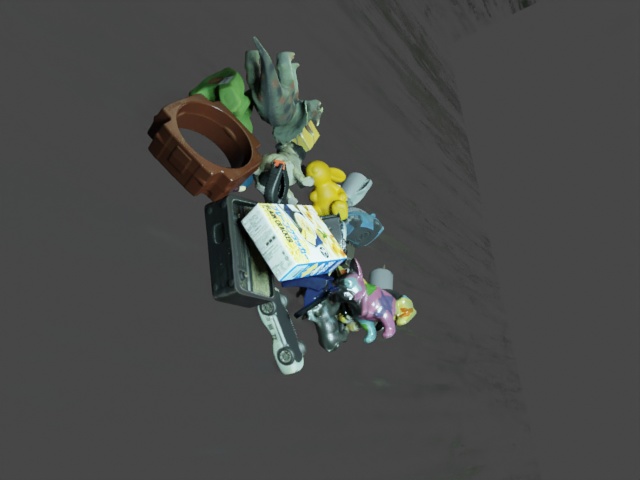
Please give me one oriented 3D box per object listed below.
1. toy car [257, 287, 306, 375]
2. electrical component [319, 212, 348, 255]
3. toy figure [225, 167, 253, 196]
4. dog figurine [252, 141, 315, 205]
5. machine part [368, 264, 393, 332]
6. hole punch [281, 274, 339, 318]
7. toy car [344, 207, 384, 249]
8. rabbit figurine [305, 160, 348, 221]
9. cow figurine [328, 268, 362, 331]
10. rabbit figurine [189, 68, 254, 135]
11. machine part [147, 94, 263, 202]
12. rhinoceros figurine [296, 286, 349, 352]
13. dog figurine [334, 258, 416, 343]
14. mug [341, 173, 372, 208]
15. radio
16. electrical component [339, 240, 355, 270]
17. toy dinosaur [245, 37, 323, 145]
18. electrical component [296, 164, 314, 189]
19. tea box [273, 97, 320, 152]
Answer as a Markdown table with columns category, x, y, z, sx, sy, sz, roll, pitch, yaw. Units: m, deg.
| category | x | y | z | sx | sy | sz | roll | pitch | yaw |
| --- | --- | --- | --- | --- | --- | --- | --- | --- | --- |
| toy car | -0.088 | 0.200 | 1.206 | 0.073 | 0.056 | 0.201 | -16 | 85 | -66 |
| electrical component | -0.003 | -0.004 | 1.391 | 0.058 | 0.134 | 0.115 | 93 | -14 | -74 |
| toy figure | -0.209 | -0.128 | 1.186 | 0.154 | 0.064 | 0.057 | -24 | 133 | -55 |
| dog figurine | -0.112 | -0.199 | 1.371 | 0.172 | 0.121 | 0.191 | 33 | 28 | -39 |
| machine part | 0.184 | 0.174 | 1.646 | 0.079 | 0.079 | 0.243 | 47 | 37 | -36 |
| hole punch | -0.022 | 0.112 | 1.240 | 0.092 | 0.116 | 0.142 | 60 | 4 | 8 |
| toy car | 0.107 | -0.048 | 1.635 | 0.161 | 0.109 | 0.103 | 16 | 37 | -42 |
| rabbit figurine | 0.018 | -0.146 | 1.491 | 0.173 | 0.122 | 0.162 | 66 | 33 | -21 |
| cow figurine | 0.066 | 0.158 | 1.417 | 0.098 | 0.068 | 0.167 | 4 | 75 | -43 |
| rabbit figurine | -0.212 | -0.300 | 1.255 | 0.159 | 0.121 | 0.170 | -81 | 159 | -50 |
| machine part | -0.233 | -0.189 | 1.100 | 0.201 | 0.087 | 0.201 | 46 | 37 | -3 |
| rhinoceros figurine | 0.001 | 0.187 | 1.354 | 0.112 | 0.073 | 0.190 | -29 | 101 | -49 |
| dog figurine | 0.129 | 0.138 | 1.365 | 0.191 | 0.108 | 0.219 | -33 | 97 | -37 |
| mug | 0.109 | -0.151 | 1.684 | 0.080 | 0.110 | 0.107 | 59 | 45 | -29 |
| radio | -0.171 | 0.023 | 1.147 | 0.131 | 0.073 | 0.229 | 19 | 56 | -55 |
| electrical component | 0.069 | 0.044 | 1.567 | 0.078 | 0.045 | 0.102 | 21 | 48 | -19 |
| toy dinosaur | -0.102 | -0.333 | 1.272 | 0.405 | 0.131 | 0.192 | -22 | 104 | -76 |
| electrical component | -0.050 | -0.176 | 1.510 | 0.094 | 0.021 | 0.063 | 53 | 35 | -30 |
| tea box | -0.080 | -0.331 | 1.501 | 0.169 | 0.068 | 0.098 | 57 | 32 | -25 |
